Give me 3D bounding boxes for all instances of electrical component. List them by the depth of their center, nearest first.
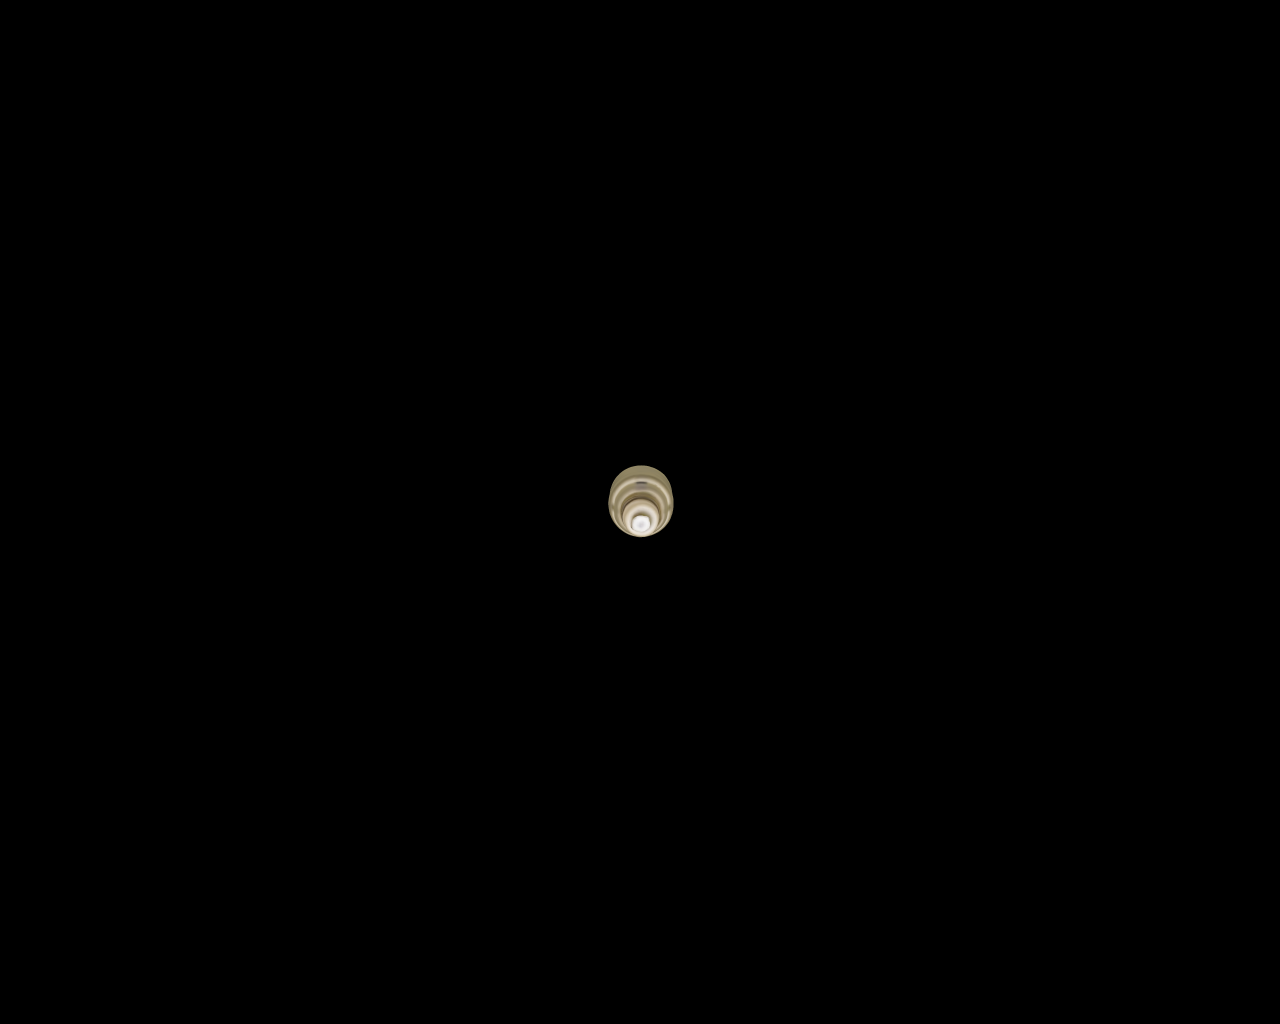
[{"bbox_3d":[0.001,-0.003,0.650,0.040,0.040,0.078,0,16,0],"label":"electrical component"}]
